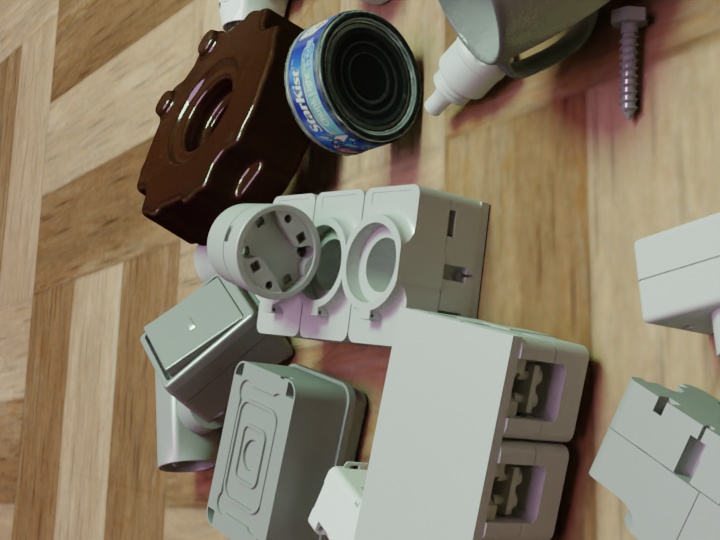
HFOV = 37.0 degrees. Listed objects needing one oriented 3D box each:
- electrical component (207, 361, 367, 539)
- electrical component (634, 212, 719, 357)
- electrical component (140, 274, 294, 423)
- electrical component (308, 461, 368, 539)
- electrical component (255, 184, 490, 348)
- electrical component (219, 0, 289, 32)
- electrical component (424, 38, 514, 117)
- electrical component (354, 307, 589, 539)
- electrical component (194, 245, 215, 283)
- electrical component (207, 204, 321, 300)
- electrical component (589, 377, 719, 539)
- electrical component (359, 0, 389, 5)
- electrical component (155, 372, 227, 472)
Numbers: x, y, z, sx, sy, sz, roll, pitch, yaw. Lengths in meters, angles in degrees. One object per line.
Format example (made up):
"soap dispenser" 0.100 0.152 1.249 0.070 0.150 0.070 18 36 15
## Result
"electrical component" -0.047 0.120 0.690 0.078 0.057 0.113 13 92 53
"electrical component" 0.164 0.016 0.444 0.083 0.047 0.075 -22 64 49
"electrical component" -0.098 0.046 0.752 0.096 0.061 0.061 -40 44 0
"electrical component" 0.003 0.149 0.629 0.064 0.042 0.081 43 115 50
"electrical component" 0.000 0.000 0.654 0.150 0.062 0.089 1 82 53
"electrical component" -0.071 -0.223 0.818 0.079 0.044 0.077 -6 77 52
"electrical component" 0.060 -0.113 0.626 0.061 0.035 0.035 -44 49 41
"electrical component" 0.056 0.102 0.553 0.089 0.062 0.150 13 92 54
"electrical component" -0.089 -0.011 0.789 0.055 0.045 0.045 -19 67 49
"electrical component" -0.058 -0.013 0.635 0.047 0.055 0.055 13 92 57
"electrical component" 0.146 0.091 0.446 0.089 0.050 0.055 37 110 51
"electrical component" 0.000 -0.208 0.718 0.055 0.047 0.055 -17 68 50
"electrical component" -0.121 0.105 0.803 0.079 0.044 0.077 -29 59 46
